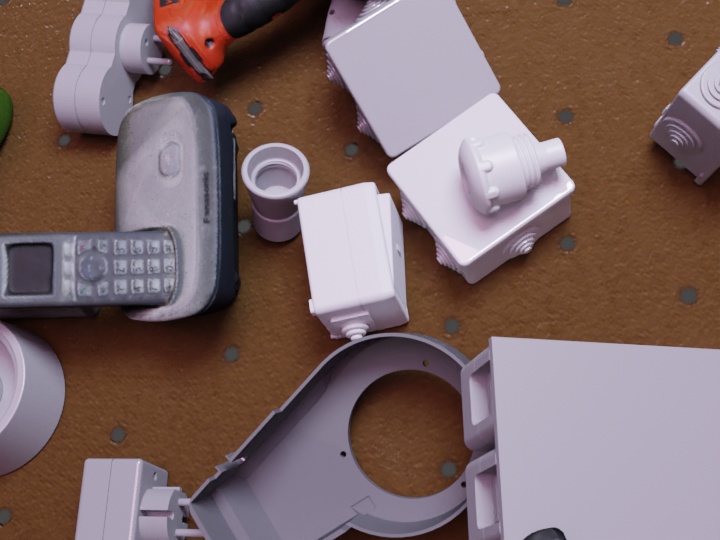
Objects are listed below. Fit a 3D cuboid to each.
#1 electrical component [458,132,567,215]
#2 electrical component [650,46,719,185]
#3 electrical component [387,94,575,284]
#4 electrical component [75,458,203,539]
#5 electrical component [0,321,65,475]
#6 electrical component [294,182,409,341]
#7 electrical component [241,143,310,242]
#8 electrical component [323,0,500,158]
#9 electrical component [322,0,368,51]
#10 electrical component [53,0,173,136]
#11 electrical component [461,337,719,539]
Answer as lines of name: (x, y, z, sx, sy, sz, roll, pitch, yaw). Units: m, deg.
electrical component: (0.093, -0.063, 0.653, 0.062, 0.048, 0.048, -16, 67, -1)
electrical component: (0.231, -0.109, 0.665, 0.048, 0.099, 0.099, 43, 84, 9)
electrical component: (0.080, -0.051, 0.702, 0.100, 0.048, 0.099, -35, 67, -2)
electrical component: (-0.132, 0.155, 0.674, 0.077, 0.047, 0.065, -2, 70, 12)
electrical component: (-0.262, 0.081, 0.722, 0.108, 0.060, 0.108, -4, 70, 11)
electrical component: (0.000, 0.000, 0.694, 0.061, 0.061, 0.096, -13, 68, 8)
electrical component: (-0.056, -0.048, 0.722, 0.044, 0.065, 0.044, 1, 60, -2)
electrical component: (0.032, -0.137, 0.724, 0.100, 0.048, 0.099, -32, 106, 0)
electrical component: (0.023, -0.182, 0.766, 0.079, 0.043, 0.077, 17, 75, 17)
electrical component: (-0.171, -0.164, 0.797, 0.074, 0.052, 0.138, 7, 72, 14)
electrical component: (0.153, 0.100, 0.591, 0.186, 0.060, 0.105, 4, 69, -13)
